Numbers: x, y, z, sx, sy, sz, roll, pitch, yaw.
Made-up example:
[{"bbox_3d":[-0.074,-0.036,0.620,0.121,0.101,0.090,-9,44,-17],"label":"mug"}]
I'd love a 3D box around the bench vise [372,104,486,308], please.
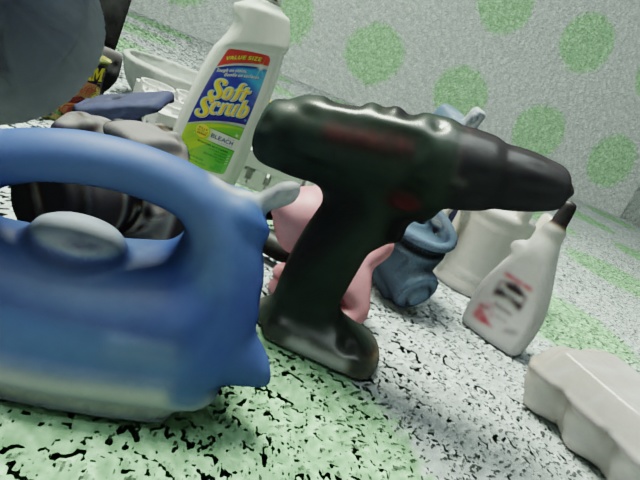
[{"bbox_3d":[0.080,-0.064,0.634,0.206,0.220,0.122,35,21,30],"label":"bench vise"}]

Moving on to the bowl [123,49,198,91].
[{"bbox_3d":[-0.266,-0.265,0.993,0.167,0.075,0.167,22,18,-7],"label":"bowl"}]

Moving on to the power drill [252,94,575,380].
[{"bbox_3d":[0.043,-0.004,0.442,0.229,0.208,0.075,24,18,0],"label":"power drill"}]

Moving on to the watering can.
[{"bbox_3d":[0.237,-0.024,0.762,0.173,0.194,0.100,5,26,-45],"label":"watering can"}]

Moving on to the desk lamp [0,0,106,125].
[{"bbox_3d":[-0.261,-0.126,0.390,0.202,0.213,0.118,33,20,25],"label":"desk lamp"}]

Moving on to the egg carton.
[{"bbox_3d":[0.252,0.152,0.490,0.107,0.069,0.150,11,22,-34],"label":"egg carton"}]

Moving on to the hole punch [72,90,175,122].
[{"bbox_3d":[-0.234,-0.148,0.682,0.101,0.091,0.108,20,18,-11],"label":"hole punch"}]

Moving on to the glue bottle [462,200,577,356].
[{"bbox_3d":[0.223,0.035,0.614,0.078,0.173,0.037,35,21,29],"label":"glue bottle"}]

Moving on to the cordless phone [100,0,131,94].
[{"bbox_3d":[-0.350,-0.304,0.819,0.148,0.185,0.093,6,25,-43],"label":"cordless phone"}]

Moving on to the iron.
[{"bbox_3d":[-0.139,0.000,0.310,0.259,0.141,0.118,16,20,-24],"label":"iron"}]

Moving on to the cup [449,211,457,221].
[{"bbox_3d":[0.252,-0.032,0.963,0.091,0.095,0.118,28,18,11],"label":"cup"}]

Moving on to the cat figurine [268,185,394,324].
[{"bbox_3d":[0.005,0.002,0.521,0.128,0.118,0.067,23,18,-5],"label":"cat figurine"}]

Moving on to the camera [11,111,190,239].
[{"bbox_3d":[-0.183,-0.055,0.470,0.143,0.101,0.137,30,19,17],"label":"camera"}]
